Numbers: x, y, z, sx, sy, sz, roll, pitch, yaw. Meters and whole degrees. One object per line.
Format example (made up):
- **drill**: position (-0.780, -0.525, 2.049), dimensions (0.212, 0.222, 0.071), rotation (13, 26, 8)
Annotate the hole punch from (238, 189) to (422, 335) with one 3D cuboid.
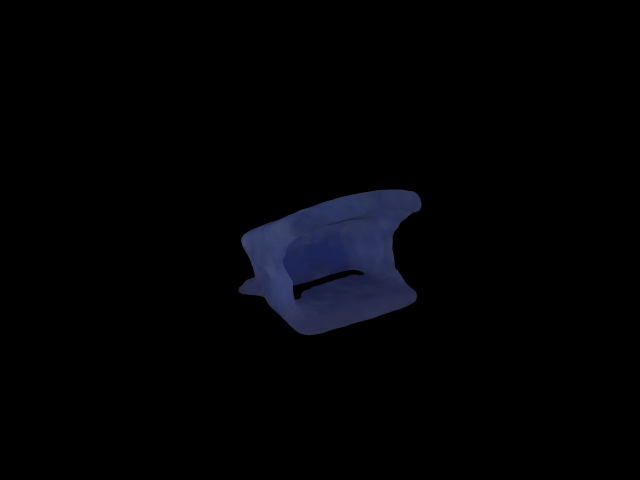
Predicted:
- **hole punch**: position (0.004, 0.001, 0.400), dimensions (0.109, 0.091, 0.100), rotation (-13, 26, -29)
